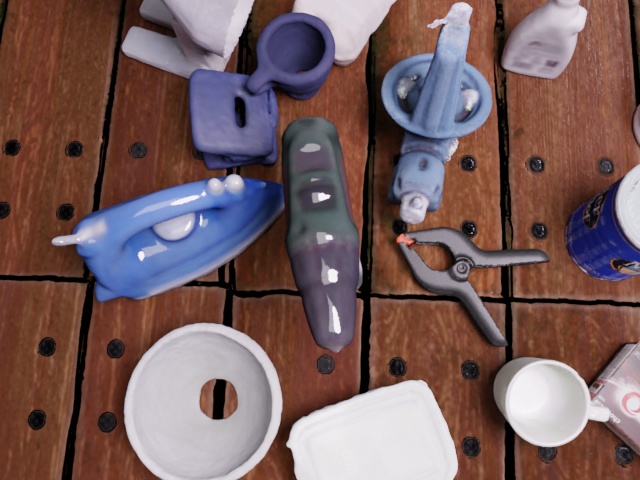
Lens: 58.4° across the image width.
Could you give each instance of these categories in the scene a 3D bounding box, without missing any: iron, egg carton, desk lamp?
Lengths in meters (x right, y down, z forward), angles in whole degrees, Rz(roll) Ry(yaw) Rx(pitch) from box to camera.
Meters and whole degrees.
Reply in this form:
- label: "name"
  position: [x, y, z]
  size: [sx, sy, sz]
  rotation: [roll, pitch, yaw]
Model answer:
- label: "iron"
  position: [-0.156, -0.027, 0.637]
  size: [0.258, 0.141, 0.118]
  rotation: [-23, 78, -2]
- label: "egg carton"
  position: [0.033, -0.299, 0.724]
  size: [0.107, 0.069, 0.150]
  rotation: [31, 81, 9]
- label: "desk lamp"
  position: [-0.156, -0.269, 0.652]
  size: [0.203, 0.213, 0.118]
  rotation: [20, 79, 7]

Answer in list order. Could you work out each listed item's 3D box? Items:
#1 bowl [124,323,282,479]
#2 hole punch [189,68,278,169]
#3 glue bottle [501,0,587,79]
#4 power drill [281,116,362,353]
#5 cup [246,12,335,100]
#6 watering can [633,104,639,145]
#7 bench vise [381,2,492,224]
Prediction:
- label: "bowl"
  position: [-0.120, 0.178, 0.626]
  size: [0.167, 0.075, 0.167]
  rotation: [0, 78, 3]
- label: "hole punch"
  position: [-0.101, -0.148, 0.686]
  size: [0.101, 0.091, 0.108]
  rotation: [-6, 78, 1]
- label: "glue bottle"
  position: [0.263, -0.243, 0.648]
  size: [0.078, 0.173, 0.037]
  rotation: [15, 79, 6]
- label: "power drill"
  position: [0.005, 0.002, 0.589]
  size: [0.075, 0.208, 0.229]
  rotation: [-9, 78, 1]
- label: "cup"
  position: [-0.035, -0.202, 0.693]
  size: [0.118, 0.095, 0.091]
  rotation: [-41, 79, -6]
- label: "watering can"
  position: [0.426, -0.164, 0.614]
  size: [0.101, 0.194, 0.172]
  rotation: [-37, 79, -5]
- label: "bench vise"
  position: [0.131, -0.128, 0.606]
  size: [0.121, 0.220, 0.207]
  rotation: [-6, 78, 2]
